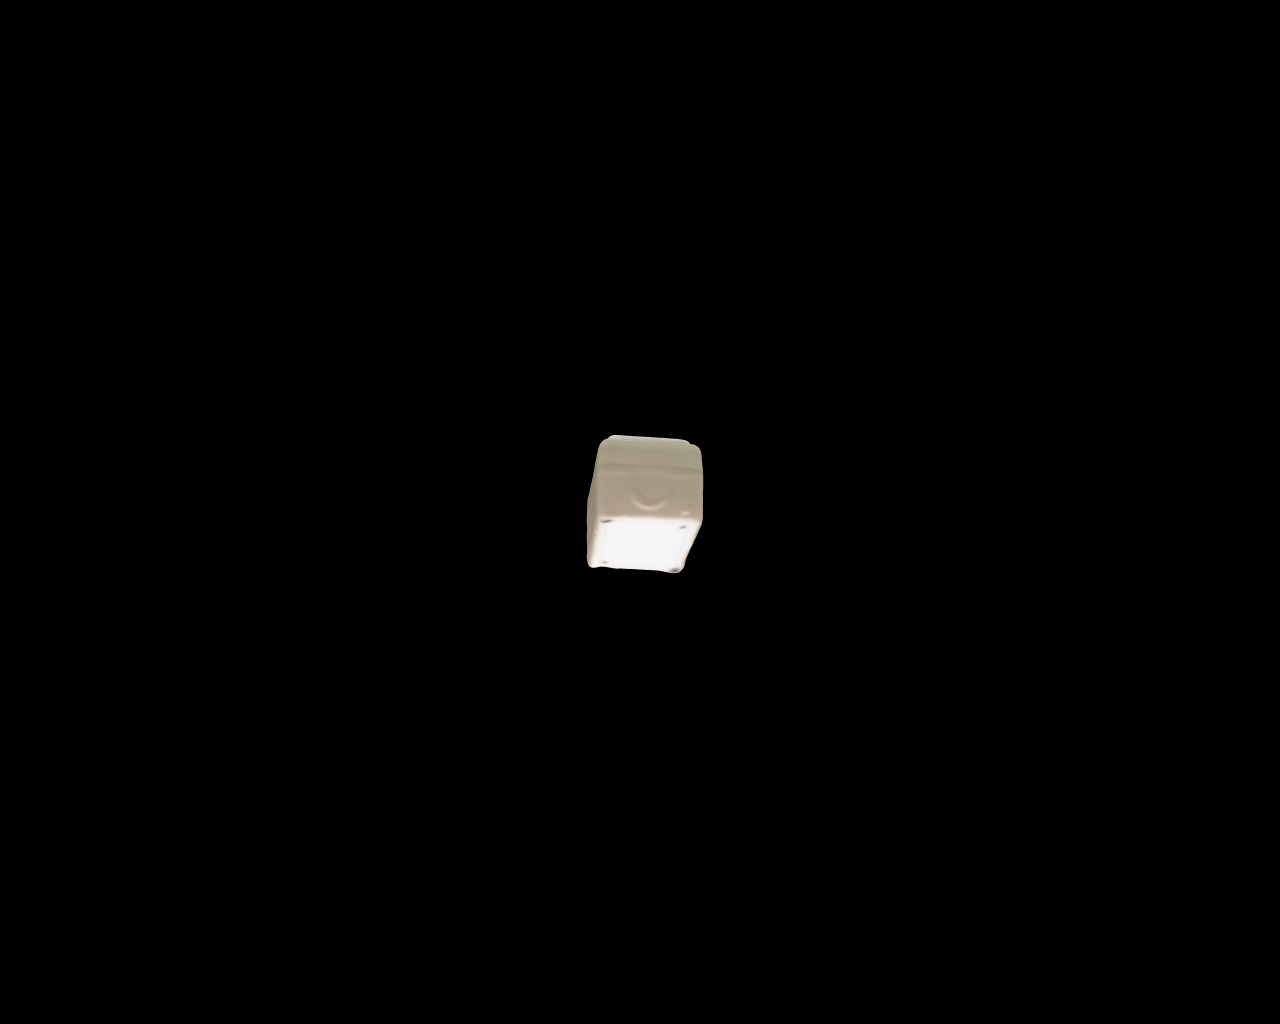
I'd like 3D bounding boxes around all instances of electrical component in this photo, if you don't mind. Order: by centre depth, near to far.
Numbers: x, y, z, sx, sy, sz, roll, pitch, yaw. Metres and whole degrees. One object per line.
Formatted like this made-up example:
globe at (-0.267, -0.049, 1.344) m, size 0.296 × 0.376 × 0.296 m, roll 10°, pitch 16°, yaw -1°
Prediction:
electrical component at (0.001, -0.003, 0.650) m, size 0.062 × 0.061 × 0.096 m, roll 3°, pitch -26°, yaw -7°
